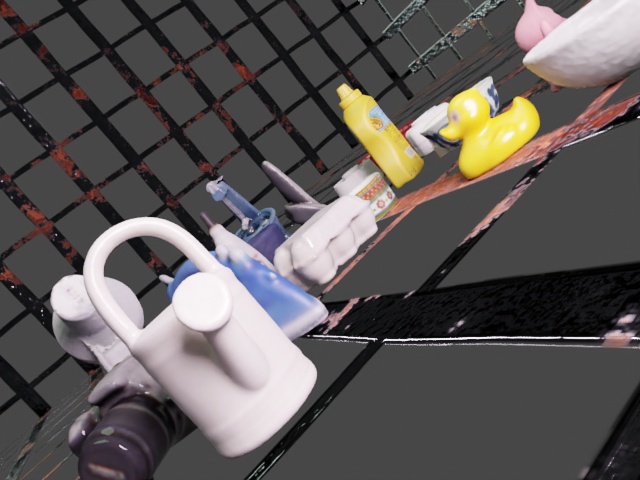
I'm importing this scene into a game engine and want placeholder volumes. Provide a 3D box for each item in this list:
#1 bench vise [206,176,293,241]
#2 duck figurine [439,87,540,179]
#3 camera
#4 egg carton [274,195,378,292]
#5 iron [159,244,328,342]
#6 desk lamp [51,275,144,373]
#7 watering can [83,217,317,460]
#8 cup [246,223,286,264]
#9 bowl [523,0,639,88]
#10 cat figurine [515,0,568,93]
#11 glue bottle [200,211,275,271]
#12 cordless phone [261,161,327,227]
[{"bbox_3d":[-0.152,-0.035,1.194,0.121,0.220,0.207,-40,8,-4],"label":"bench vise"},{"bbox_3d":[0.184,-0.132,0.645,0.104,0.086,0.077,-37,8,19],"label":"duck figurine"},{"bbox_3d":[-0.193,0.185,0.558,0.143,0.101,0.137,-38,8,14],"label":"camera"},{"bbox_3d":[0.007,0.003,0.777,0.150,0.069,0.107,-45,9,-34],"label":"egg carton"},{"bbox_3d":[-0.105,0.066,0.678,0.257,0.141,0.119,-30,12,50],"label":"iron"},{"bbox_3d":[-0.265,0.137,0.759,0.118,0.213,0.203,-42,8,-20],"label":"desk lamp"},{"bbox_3d":[-0.095,0.063,0.445,0.172,0.194,0.101,-32,11,44],"label":"watering can"},{"bbox_3d":[-0.085,0.041,0.903,0.117,0.095,0.092,-34,10,37],"label":"cup"},{"bbox_3d":[0.297,-0.206,0.578,0.167,0.075,0.167,-39,8,7],"label":"bowl"},{"bbox_3d":[0.297,-0.264,0.749,0.067,0.118,0.128,-36,9,24],"label":"cat figurine"},{"bbox_3d":[-0.113,0.028,0.816,0.037,0.173,0.078,-36,9,23],"label":"glue bottle"},{"bbox_3d":[-0.053,-0.098,1.213,0.094,0.185,0.147,-40,8,-4],"label":"cordless phone"}]
